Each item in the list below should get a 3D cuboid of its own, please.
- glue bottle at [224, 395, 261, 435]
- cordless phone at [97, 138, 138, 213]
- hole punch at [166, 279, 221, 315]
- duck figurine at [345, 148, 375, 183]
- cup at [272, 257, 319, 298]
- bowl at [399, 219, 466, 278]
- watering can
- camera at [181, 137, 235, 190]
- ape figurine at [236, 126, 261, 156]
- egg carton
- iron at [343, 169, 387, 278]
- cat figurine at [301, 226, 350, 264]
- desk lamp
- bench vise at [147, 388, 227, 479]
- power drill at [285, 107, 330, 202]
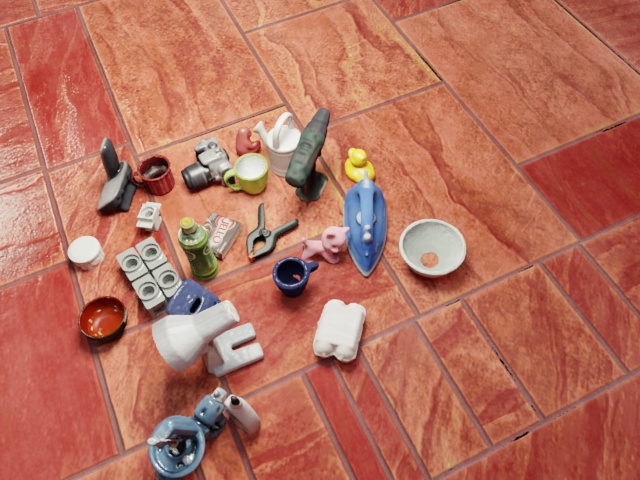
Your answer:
[{"bbox_3d":[-0.170,0.358,1.206,0.078,0.173,0.037,29,63,19],"label":"glue bottle"},{"bbox_3d":[-0.570,-0.173,1.546,0.094,0.185,0.147,0,58,2],"label":"cordless phone"},{"bbox_3d":[-0.302,0.161,1.382,0.101,0.091,0.109,20,60,14],"label":"hole punch"},{"bbox_3d":[0.113,-0.215,1.613,0.078,0.086,0.104,-30,61,-16],"label":"duck figurine"},{"bbox_3d":[-0.057,0.096,1.415,0.118,0.095,0.091,-22,59,-12],"label":"cup"},{"bbox_3d":[0.282,0.033,1.457,0.167,0.075,0.167,-1,58,1],"label":"bowl"},{"bbox_3d":[-0.106,-0.274,1.592,0.172,0.194,0.101,7,58,7],"label":"watering can"},{"bbox_3d":[-0.326,-0.212,1.614,0.137,0.101,0.143,-27,61,-14],"label":"camera"},{"bbox_3d":[-0.216,-0.293,1.668,0.076,0.092,0.077,-38,64,-20],"label":"ape figurine"},{"bbox_3d":[0.046,0.214,1.353,0.107,0.069,0.150,11,59,8],"label":"egg carton"},{"bbox_3d":[0.120,-0.049,1.474,0.118,0.141,0.258,-1,58,1],"label":"iron"},{"bbox_3d":[0.013,0.005,1.457,0.128,0.118,0.067,-3,57,0],"label":"cat figurine"},{"bbox_3d":[-0.246,0.218,1.272,0.203,0.214,0.117,-21,59,-11],"label":"desk lamp"},{"bbox_3d":[-0.281,0.381,1.167,0.121,0.220,0.207,14,59,10],"label":"bench vise"},{"bbox_3d":[-0.025,-0.212,1.542,0.075,0.208,0.230,17,60,12],"label":"power drill"}]
